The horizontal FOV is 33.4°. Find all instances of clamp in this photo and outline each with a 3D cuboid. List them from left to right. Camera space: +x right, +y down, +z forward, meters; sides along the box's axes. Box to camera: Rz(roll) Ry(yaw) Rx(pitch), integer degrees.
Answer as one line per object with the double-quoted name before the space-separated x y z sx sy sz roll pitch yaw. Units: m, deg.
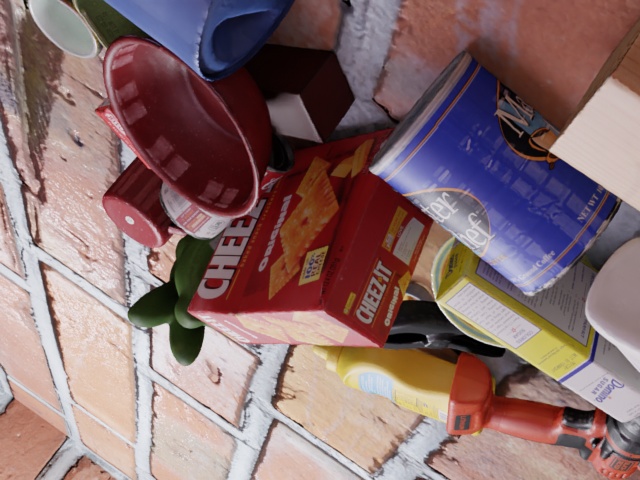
"clamp" 0.107 0.080 0.948 0.171 0.039 0.120 1 151 -2

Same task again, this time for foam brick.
"foam brick" -0.022 -0.117 0.840 0.078 0.051 0.053 16 147 38

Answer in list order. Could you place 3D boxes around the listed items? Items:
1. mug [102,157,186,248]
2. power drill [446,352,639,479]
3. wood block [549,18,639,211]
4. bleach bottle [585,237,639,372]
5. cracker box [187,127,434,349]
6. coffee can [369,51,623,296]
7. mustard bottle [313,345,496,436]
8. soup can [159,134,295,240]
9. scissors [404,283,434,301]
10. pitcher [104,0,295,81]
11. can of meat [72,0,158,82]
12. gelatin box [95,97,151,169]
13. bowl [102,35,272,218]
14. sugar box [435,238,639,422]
"mug" -0.163 -0.041 1.110 0.117 0.081 0.093 28 153 19
"power drill" 0.209 0.154 0.947 0.188 0.057 0.184 14 154 11
"wood block" 0.246 -0.041 0.585 0.206 0.090 0.091 34 156 4
"bleach bottle" 0.253 0.085 0.711 0.103 0.068 0.250 32 175 33
"cracker box" -0.006 0.001 0.877 0.072 0.164 0.214 34 159 -29
"coffee can" 0.119 -0.044 0.723 0.140 0.102 0.103 38 155 -4
"mustard bottle" 0.082 0.140 1.100 0.192 0.058 0.096 18 159 16
"soup can" -0.080 -0.055 0.903 0.068 0.068 0.102 43 119 -13
"scissors" 0.066 0.080 1.103 0.096 0.016 0.202 36 155 5
"pitcher" -0.128 -0.222 0.724 0.243 0.144 0.149 35 135 11
"can of meat" -0.158 -0.184 0.850 0.102 0.057 0.084 55 -178 -34
"gelatin box" -0.143 -0.118 0.946 0.030 0.089 0.073 -2 135 54
"bowl" -0.089 -0.096 0.805 0.162 0.055 0.162 33 148 24
"sugar box" 0.176 0.053 0.797 0.176 0.093 0.048 35 135 -10
